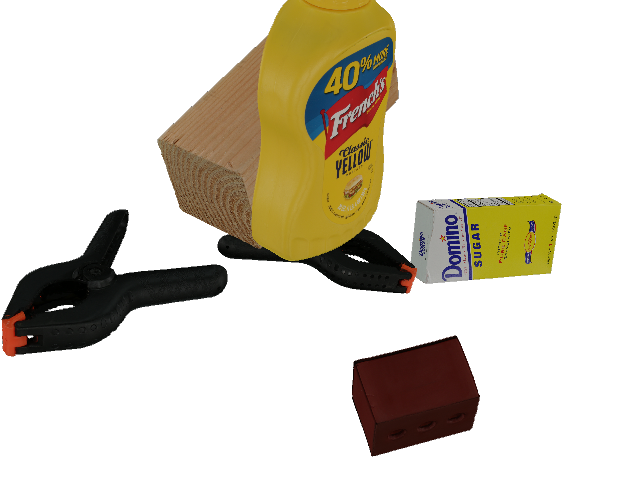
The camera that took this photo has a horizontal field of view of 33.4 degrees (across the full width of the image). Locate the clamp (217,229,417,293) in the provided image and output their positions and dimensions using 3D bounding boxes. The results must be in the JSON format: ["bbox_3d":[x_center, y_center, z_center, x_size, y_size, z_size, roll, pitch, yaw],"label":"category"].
[{"bbox_3d":[0.001,0.009,1.167,0.210,0.036,0.164,27,36,15],"label":"clamp"}]

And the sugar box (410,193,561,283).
[{"bbox_3d":[0.195,-0.003,1.260,0.176,0.093,0.048,-5,20,-25],"label":"sugar box"}]

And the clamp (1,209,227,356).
[{"bbox_3d":[-0.167,0.029,0.783,0.171,0.039,0.120,-21,38,-40],"label":"clamp"}]

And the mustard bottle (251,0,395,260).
[{"bbox_3d":[0.004,-0.086,0.623,0.058,0.192,0.096,31,45,30],"label":"mustard bottle"}]

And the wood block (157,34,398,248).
[{"bbox_3d":[-0.029,-0.104,0.901,0.091,0.205,0.090,25,-32,28],"label":"wood block"}]

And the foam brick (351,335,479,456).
[{"bbox_3d":[0.066,0.109,0.747,0.078,0.051,0.053,-13,-36,-10],"label":"foam brick"}]
